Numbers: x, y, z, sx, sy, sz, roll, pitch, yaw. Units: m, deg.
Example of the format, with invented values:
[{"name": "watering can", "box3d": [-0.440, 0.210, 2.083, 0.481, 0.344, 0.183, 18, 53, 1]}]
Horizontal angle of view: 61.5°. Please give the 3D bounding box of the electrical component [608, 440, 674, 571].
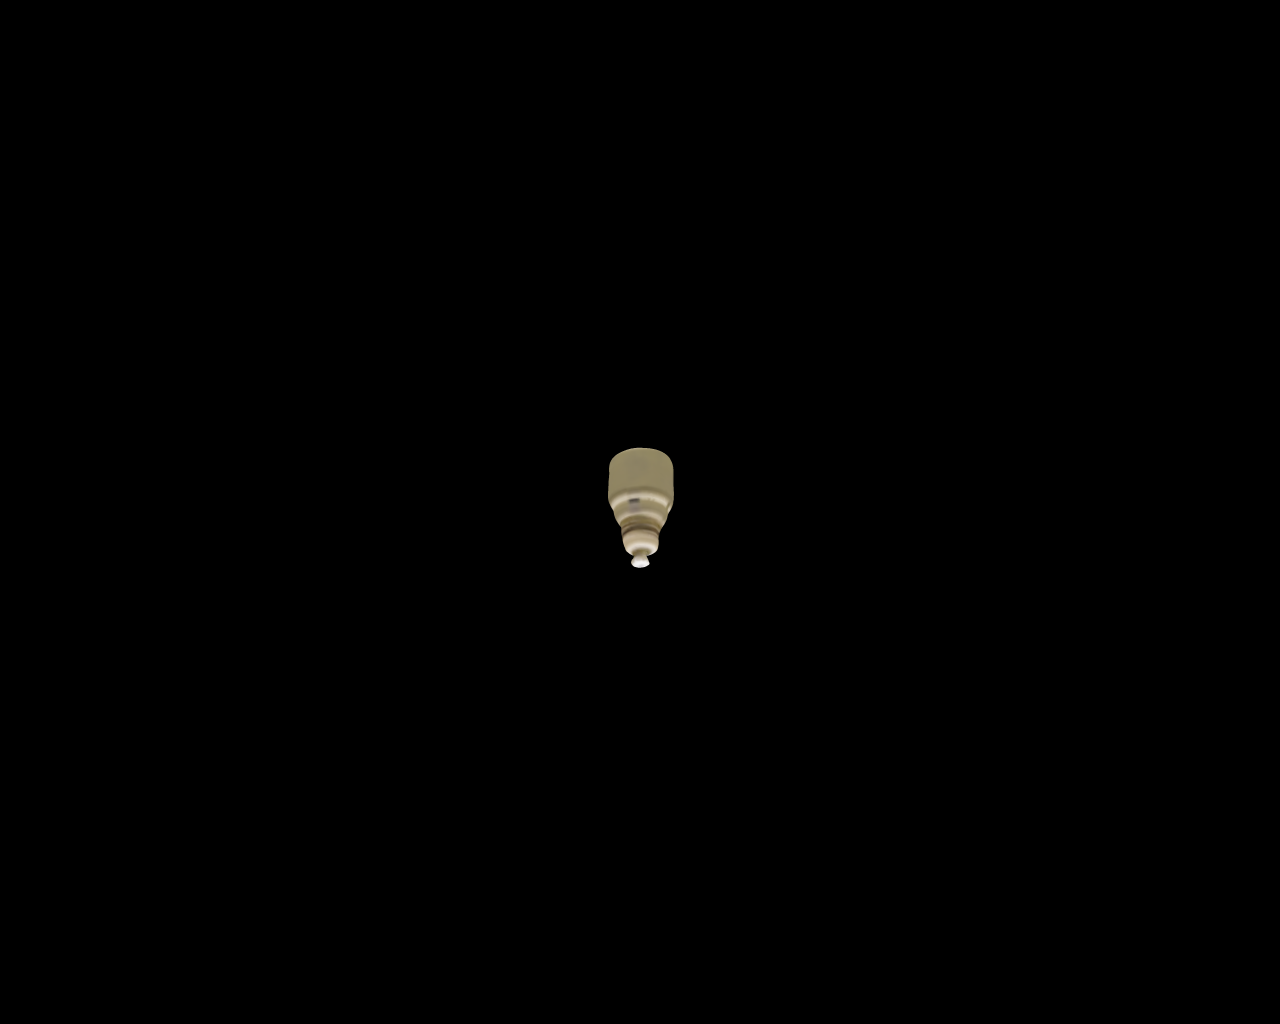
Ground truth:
[{"name": "electrical component", "box3d": [0.001, -0.003, 0.650, 0.040, 0.078, 0.040, 0, -27, 0]}]
